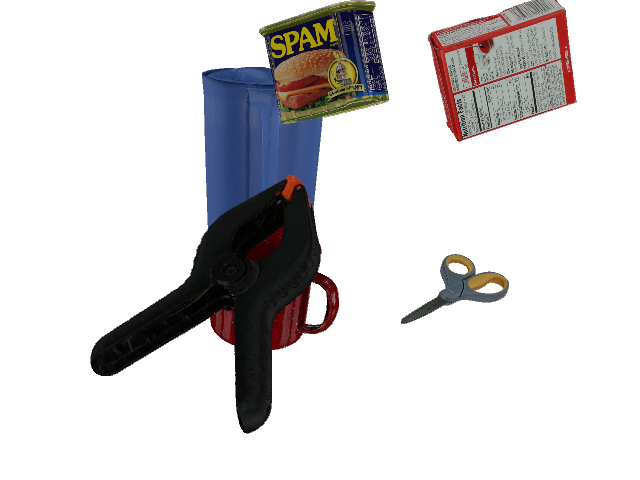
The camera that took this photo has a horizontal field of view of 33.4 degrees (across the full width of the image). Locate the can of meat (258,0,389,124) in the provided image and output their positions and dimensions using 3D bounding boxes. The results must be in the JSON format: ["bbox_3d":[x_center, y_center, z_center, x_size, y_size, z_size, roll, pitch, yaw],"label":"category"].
[{"bbox_3d":[0.004,-0.150,0.909,0.102,0.084,0.057,-9,3,35],"label":"can of meat"}]

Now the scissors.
[{"bbox_3d":[0.146,0.056,1.295,0.201,0.016,0.096,-8,39,-37],"label":"scissors"}]

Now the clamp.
[{"bbox_3d":[-0.044,0.035,0.639,0.120,0.171,0.039,28,-24,26],"label":"clamp"}]

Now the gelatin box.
[{"bbox_3d":[0.123,-0.116,0.719,0.089,0.073,0.030,-18,37,1],"label":"gelatin box"}]

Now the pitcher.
[{"bbox_3d":[-0.065,-0.062,1.152,0.145,0.243,0.148,16,21,40],"label":"pitcher"}]

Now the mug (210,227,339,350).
[{"bbox_3d":[-0.039,0.042,0.889,0.117,0.081,0.093,16,27,19],"label":"mug"}]
